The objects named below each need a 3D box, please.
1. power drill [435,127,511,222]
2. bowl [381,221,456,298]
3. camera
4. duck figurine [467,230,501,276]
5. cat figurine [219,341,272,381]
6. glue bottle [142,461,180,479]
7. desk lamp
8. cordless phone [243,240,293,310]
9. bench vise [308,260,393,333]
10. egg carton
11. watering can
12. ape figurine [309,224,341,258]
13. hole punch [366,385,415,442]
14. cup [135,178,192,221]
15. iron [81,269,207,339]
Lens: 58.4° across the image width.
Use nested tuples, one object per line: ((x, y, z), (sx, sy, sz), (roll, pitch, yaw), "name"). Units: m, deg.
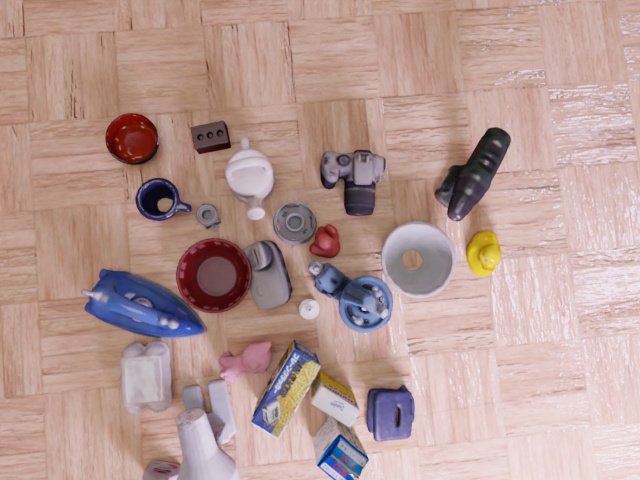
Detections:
((0.317, -0.126, 1.225), (0.075, 0.208, 0.230), (31, 84, 0), "power drill")
((0.212, 0.045, 1.270), (0.167, 0.074, 0.167), (0, 85, -3), "bowl")
((0.073, -0.125, 1.264), (0.143, 0.100, 0.137), (1, 85, -3), "camera")
((0.375, 0.028, 1.276), (0.077, 0.086, 0.105), (9, 84, -2), "duck figurine")
((-0.154, 0.258, 1.208), (0.128, 0.117, 0.067), (-21, 86, -5), "cat figurine")
((-0.326, 0.488, 1.149), (0.078, 0.173, 0.037), (8, 84, -2), "glue bottle")
((-0.232, 0.402, 1.142), (0.118, 0.213, 0.203), (-13, 86, -4), "desk lamp")
((-0.112, 0.071, 1.193), (0.094, 0.185, 0.147), (-20, 86, -5), "cordless phone")
((0.062, 0.122, 1.182), (0.207, 0.219, 0.121), (18, 84, -1), "bench vise")
((-0.368, 0.292, 1.216), (0.107, 0.069, 0.150), (-5, 85, -4), "egg carton")
((-0.145, -0.133, 1.205), (0.101, 0.194, 0.173), (-31, 87, -5), "watering can")
((0.012, 0.004, 1.253), (0.078, 0.092, 0.076), (-33, 87, -5), "ape figurine")
((0.155, 0.372, 1.229), (0.101, 0.091, 0.109), (1, 85, -3), "hole punch")
((-0.329, -0.078, 1.239), (0.118, 0.095, 0.092), (15, 84, -2), "cup")
((-0.365, 0.147, 1.193), (0.258, 0.141, 0.119), (21, 84, -1), "iron")
